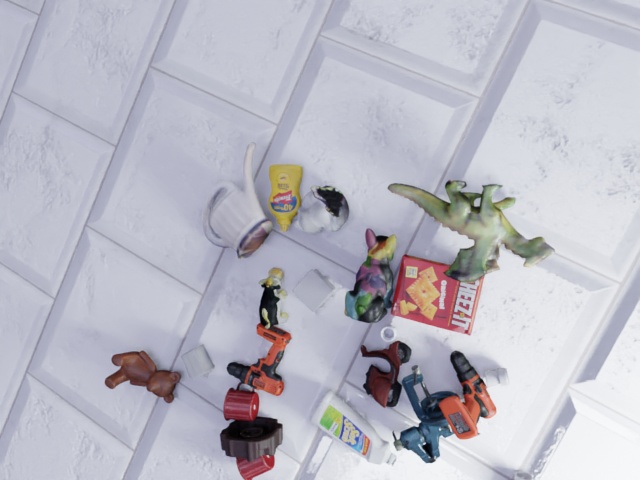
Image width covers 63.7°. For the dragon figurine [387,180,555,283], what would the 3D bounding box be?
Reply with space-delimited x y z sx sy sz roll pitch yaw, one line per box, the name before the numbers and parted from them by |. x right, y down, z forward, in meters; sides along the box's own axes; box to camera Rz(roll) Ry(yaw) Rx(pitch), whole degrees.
dragon figurine | 0.363 -0.016 1.284 0.410 0.121 0.245 5 81 17

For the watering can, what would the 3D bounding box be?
watering can | -0.223 -0.093 1.483 0.226 0.105 0.341 46 120 14

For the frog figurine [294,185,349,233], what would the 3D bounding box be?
frog figurine | 0.004 -0.073 1.445 0.138 0.125 0.156 38 138 4
